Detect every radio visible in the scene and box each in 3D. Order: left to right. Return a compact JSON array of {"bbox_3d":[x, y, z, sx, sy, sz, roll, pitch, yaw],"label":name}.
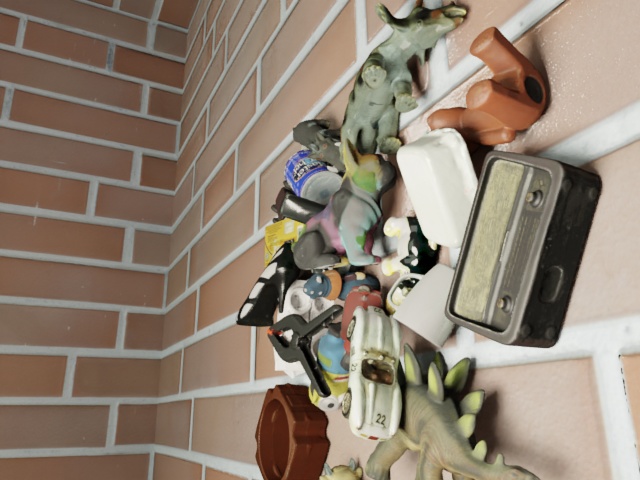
[{"bbox_3d":[0.244,0.012,0.661,0.131,0.073,0.229,28,108,63],"label":"radio"}]

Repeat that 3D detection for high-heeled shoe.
[{"bbox_3d":[-0.118,0.101,1.132,0.249,0.086,0.145,-28,55,54],"label":"high-heeled shoe"}]

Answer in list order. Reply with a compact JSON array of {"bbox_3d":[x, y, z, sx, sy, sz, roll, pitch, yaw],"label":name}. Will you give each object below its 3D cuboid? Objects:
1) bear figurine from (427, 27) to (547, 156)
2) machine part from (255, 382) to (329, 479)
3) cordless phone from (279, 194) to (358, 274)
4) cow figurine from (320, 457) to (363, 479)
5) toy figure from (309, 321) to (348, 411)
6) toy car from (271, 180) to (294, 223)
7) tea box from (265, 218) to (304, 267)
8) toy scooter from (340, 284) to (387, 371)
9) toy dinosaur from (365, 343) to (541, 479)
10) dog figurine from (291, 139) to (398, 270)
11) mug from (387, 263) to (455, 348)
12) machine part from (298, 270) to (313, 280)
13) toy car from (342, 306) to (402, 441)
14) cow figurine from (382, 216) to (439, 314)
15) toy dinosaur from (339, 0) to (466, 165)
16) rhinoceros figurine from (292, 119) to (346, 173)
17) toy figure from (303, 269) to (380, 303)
[{"bbox_3d":[0.205,-0.178,0.747,0.196,0.132,0.120,-18,55,56],"label":"bear figurine"},{"bbox_3d":[-0.063,0.429,1.155,0.201,0.087,0.201,42,118,60],"label":"machine part"},{"bbox_3d":[-0.002,-0.003,1.041,0.089,0.184,0.146,-78,10,-64],"label":"cordless phone"},{"bbox_3d":[0.059,0.449,0.900,0.195,0.085,0.127,167,103,-65],"label":"cow figurine"},{"bbox_3d":[0.028,0.242,1.032,0.089,0.082,0.180,-103,20,-74],"label":"toy figure"},{"bbox_3d":[-0.085,-0.090,1.361,0.089,0.053,0.202,-60,15,11],"label":"toy car"},{"bbox_3d":[-0.052,0.005,1.157,0.170,0.068,0.098,-14,73,56],"label":"tea box"},{"bbox_3d":[0.074,0.125,0.900,0.184,0.075,0.135,-44,-39,-71],"label":"toy scooter"},{"bbox_3d":[0.141,0.255,0.777,0.471,0.105,0.198,168,116,-68],"label":"toy dinosaur"},{"bbox_3d":[0.040,-0.060,0.935,0.192,0.108,0.219,-5,83,20],"label":"dog figurine"},{"bbox_3d":[0.161,0.085,0.785,0.110,0.080,0.107,33,86,36],"label":"mug"},{"bbox_3d":[-0.033,0.015,1.255,0.179,0.056,0.179,-28,58,60],"label":"machine part"},{"bbox_3d":[0.077,0.181,0.762,0.056,0.073,0.202,120,162,-49],"label":"toy car"},{"bbox_3d":[0.152,0.041,0.858,0.098,0.068,0.167,-8,76,57],"label":"cow figurine"},{"bbox_3d":[0.108,-0.267,0.995,0.404,0.131,0.192,120,165,-51],"label":"toy dinosaur"},{"bbox_3d":[0.013,-0.208,1.159,0.191,0.112,0.073,43,117,41],"label":"rhinoceros figurine"},{"bbox_3d":[0.035,0.086,0.977,0.058,0.154,0.064,15,97,62],"label":"toy figure"}]
